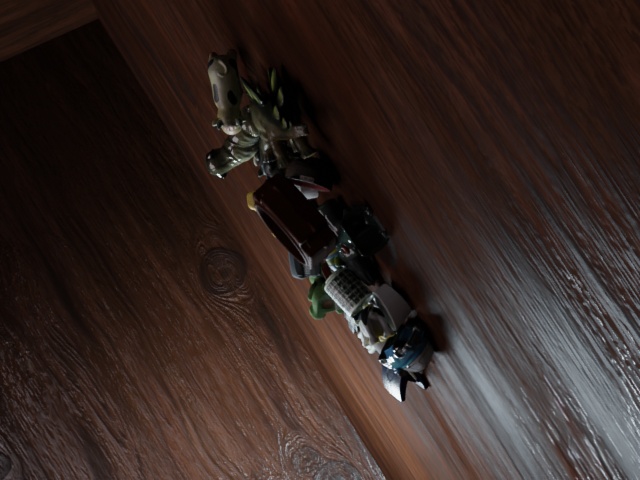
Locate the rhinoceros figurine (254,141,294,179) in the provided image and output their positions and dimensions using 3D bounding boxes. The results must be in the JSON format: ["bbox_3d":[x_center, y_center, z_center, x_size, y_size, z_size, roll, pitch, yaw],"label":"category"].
[{"bbox_3d":[-0.120,-0.200,1.374,0.190,0.073,0.112,-123,33,-57],"label":"rhinoceros figurine"}]

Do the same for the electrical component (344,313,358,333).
[{"bbox_3d":[0.110,0.238,1.637,0.075,0.048,0.119,48,163,37],"label":"electrical component"}]

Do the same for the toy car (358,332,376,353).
[{"bbox_3d":[0.153,0.285,1.576,0.073,0.056,0.201,54,165,15],"label":"toy car"}]

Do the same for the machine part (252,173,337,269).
[{"bbox_3d":[-0.059,-0.037,1.209,0.201,0.087,0.201,46,169,10],"label":"machine part"}]

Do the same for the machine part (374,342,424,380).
[{"bbox_3d":[0.181,0.269,1.403,0.243,0.079,0.079,46,161,37],"label":"machine part"}]

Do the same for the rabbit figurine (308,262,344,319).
[{"bbox_3d":[0.001,0.139,1.678,0.170,0.121,0.158,-116,8,-52],"label":"rabbit figurine"}]

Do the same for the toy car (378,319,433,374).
[{"bbox_3d":[0.212,0.254,1.255,0.103,0.109,0.161,34,152,0],"label":"toy car"}]

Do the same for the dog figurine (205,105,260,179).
[{"bbox_3d":[-0.231,-0.267,1.444,0.121,0.190,0.172,45,159,42],"label":"dog figurine"}]

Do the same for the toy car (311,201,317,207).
[{"bbox_3d":[-0.060,-0.059,1.511,0.053,0.089,0.202,56,167,6],"label":"toy car"}]

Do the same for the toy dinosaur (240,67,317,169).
[{"bbox_3d":[-0.106,-0.277,1.197,0.472,0.105,0.198,-142,32,-66],"label":"toy dinosaur"}]

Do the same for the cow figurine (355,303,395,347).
[{"bbox_3d":[0.120,0.203,1.291,0.167,0.068,0.098,108,138,-77],"label":"cow figurine"}]

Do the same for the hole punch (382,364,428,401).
[{"bbox_3d":[0.218,0.361,1.461,0.115,0.092,0.142,66,168,-16],"label":"hole punch"}]

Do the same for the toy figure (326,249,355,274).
[{"bbox_3d":[0.034,0.016,1.349,0.082,0.089,0.180,3,121,64],"label":"toy figure"}]

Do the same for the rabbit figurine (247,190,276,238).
[{"bbox_3d":[-0.138,-0.078,1.635,0.162,0.122,0.173,119,129,-88],"label":"rabbit figurine"}]

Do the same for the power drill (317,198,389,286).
[{"bbox_3d":[0.084,0.003,1.198,0.232,0.086,0.207,56,173,-1],"label":"power drill"}]

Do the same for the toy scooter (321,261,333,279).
[{"bbox_3d":[0.056,0.100,1.488,0.135,0.075,0.184,58,170,5],"label":"toy scooter"}]

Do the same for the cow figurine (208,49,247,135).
[{"bbox_3d":[-0.224,-0.349,1.306,0.127,0.086,0.194,-94,-1,-57],"label":"cow figurine"}]

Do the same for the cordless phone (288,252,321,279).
[{"bbox_3d":[-0.034,0.016,1.582,0.184,0.089,0.146,-74,-19,-62],"label":"cordless phone"}]
